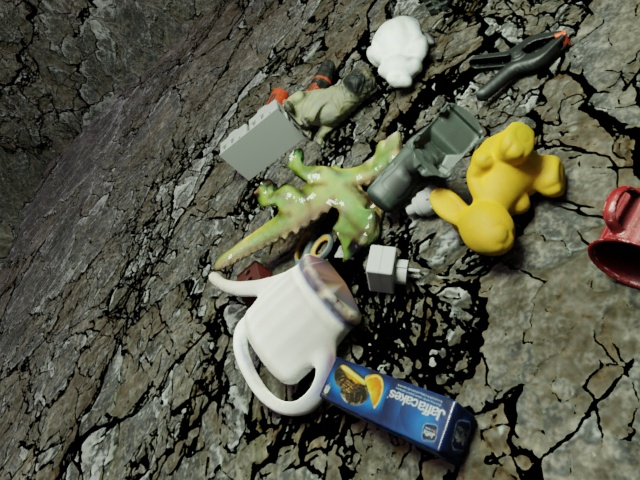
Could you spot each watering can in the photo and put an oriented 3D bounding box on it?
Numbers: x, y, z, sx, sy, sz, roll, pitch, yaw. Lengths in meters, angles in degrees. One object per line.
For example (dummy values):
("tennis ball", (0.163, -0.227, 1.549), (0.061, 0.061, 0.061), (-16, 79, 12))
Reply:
("watering can", (-0.066, 0.111, 0.848), (0.223, 0.102, 0.354), (-44, 49, 7))

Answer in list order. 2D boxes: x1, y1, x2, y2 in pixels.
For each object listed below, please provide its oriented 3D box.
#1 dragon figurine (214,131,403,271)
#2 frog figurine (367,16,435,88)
("dragon figurine", (0.003, -0.047, 0.942), (0.413, 0.120, 0.246), (-49, 44, -8))
("frog figurine", (0.161, -0.394, 1.092), (0.137, 0.120, 0.163), (8, 50, 28))
